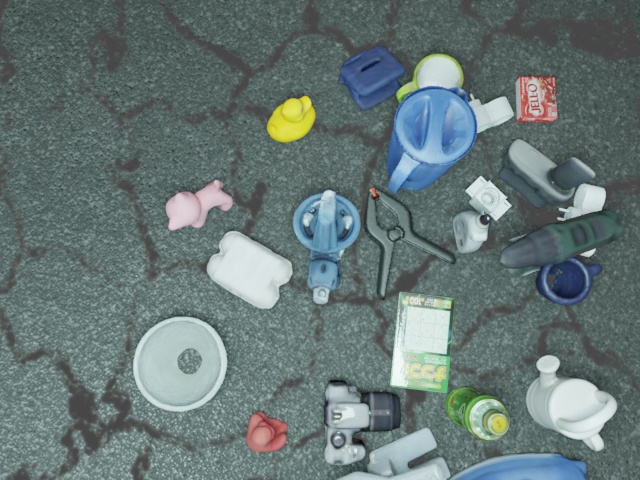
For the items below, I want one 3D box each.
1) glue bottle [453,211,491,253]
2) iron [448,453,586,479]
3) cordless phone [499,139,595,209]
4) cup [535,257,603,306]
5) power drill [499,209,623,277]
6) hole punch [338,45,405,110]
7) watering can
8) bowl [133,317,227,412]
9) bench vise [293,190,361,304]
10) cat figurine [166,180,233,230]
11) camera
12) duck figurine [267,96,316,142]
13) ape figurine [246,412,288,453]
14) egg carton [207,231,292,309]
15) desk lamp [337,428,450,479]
[{"bbox_3d":[0.280,-0.023,1.037,0.037,0.173,0.078,-7,81,-1],"label":"glue bottle"},{"bbox_3d":[0.349,0.443,0.984,0.258,0.141,0.119,-2,81,-1],"label":"iron"},{"bbox_3d":[0.419,-0.138,1.049,0.147,0.185,0.094,37,83,5],"label":"cordless phone"},{"bbox_3d":[0.452,0.072,1.063,0.118,0.095,0.091,-20,82,-3],"label":"cup"},{"bbox_3d":[0.399,0.013,1.014,0.229,0.208,0.075,-19,82,-3],"label":"power drill"},{"bbox_3d":[0.099,-0.326,1.122,0.108,0.091,0.101,-31,83,-5],"label":"hole punch"},{"bbox_3d":[0.429,0.283,0.981,0.173,0.194,0.101,36,83,5],"label":"watering can"},{"bbox_3d":[-0.248,0.224,1.046,0.167,0.075,0.167,0,81,0],"label":"bowl"},{"bbox_3d":[0.021,0.001,1.008,0.121,0.220,0.207,-13,82,-2],"label":"bench vise"},{"bbox_3d":[-0.233,-0.069,1.069,0.128,0.118,0.067,-36,83,-5],"label":"cat figurine"},{"bbox_3d":[0.075,0.325,1.020,0.137,0.101,0.143,0,81,0],"label":"camera"},{"bbox_3d":[-0.057,-0.241,1.111,0.104,0.086,0.077,-35,83,-5],"label":"duck figurine"},{"bbox_3d":[-0.100,0.346,1.020,0.076,0.092,0.078,-30,83,-4],"label":"ape figurine"},{"bbox_3d":[-0.133,0.057,1.075,0.150,0.069,0.107,29,82,4],"label":"egg carton"},{"bbox_3d":[0.125,0.409,0.951,0.203,0.213,0.118,-25,82,-4],"label":"desk lamp"}]
